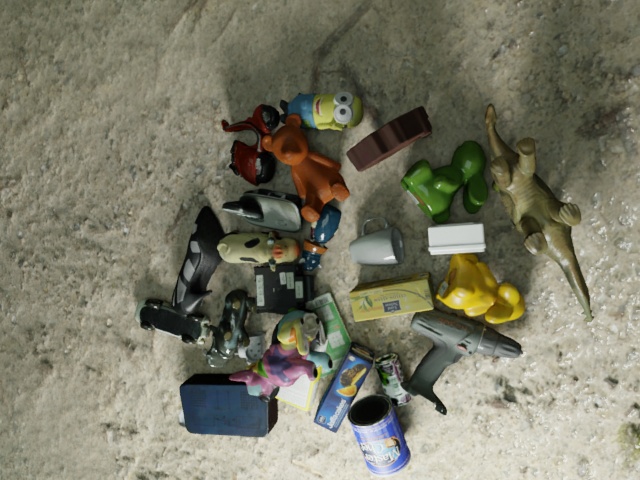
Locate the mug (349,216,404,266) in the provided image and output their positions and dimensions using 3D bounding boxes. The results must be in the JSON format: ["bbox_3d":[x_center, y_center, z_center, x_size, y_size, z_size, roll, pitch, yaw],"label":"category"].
[{"bbox_3d":[0.116,0.008,1.162,0.107,0.081,0.109,-12,95,25],"label":"mug"}]

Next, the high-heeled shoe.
[{"bbox_3d":[-0.301,0.051,1.283,0.145,0.086,0.249,-21,63,38],"label":"high-heeled shoe"}]

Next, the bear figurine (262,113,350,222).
[{"bbox_3d":[-0.033,-0.157,1.137,0.120,0.132,0.195,-33,113,19],"label":"bear figurine"}]

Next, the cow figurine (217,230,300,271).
[{"bbox_3d":[-0.137,0.017,1.205,0.195,0.127,0.085,2,99,17],"label":"cow figurine"}]

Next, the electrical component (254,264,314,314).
[{"bbox_3d":[-0.081,0.112,1.227,0.134,0.058,0.114,-2,90,19],"label":"electrical component"}]

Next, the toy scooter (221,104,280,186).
[{"bbox_3d":[-0.166,-0.217,1.215,0.135,0.075,0.183,8,95,13],"label":"toy scooter"}]

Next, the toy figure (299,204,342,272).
[{"bbox_3d":[-0.001,-0.003,1.201,0.064,0.058,0.154,25,101,-2],"label":"toy figure"}]

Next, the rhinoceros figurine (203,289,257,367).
[{"bbox_3d":[-0.216,0.207,1.257,0.112,0.073,0.190,18,89,50],"label":"rhinoceros figurine"}]

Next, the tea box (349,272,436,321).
[{"bbox_3d":[0.157,0.120,1.152,0.170,0.098,0.068,-13,92,17],"label":"tea box"}]

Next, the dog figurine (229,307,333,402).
[{"bbox_3d":[-0.097,0.254,1.175,0.219,0.108,0.191,-15,92,25],"label":"dog figurine"}]

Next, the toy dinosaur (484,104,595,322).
[{"bbox_3d":[0.416,-0.041,1.013,0.105,0.198,0.471,-25,89,15],"label":"toy dinosaur"}]

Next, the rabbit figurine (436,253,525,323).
[{"bbox_3d":[0.344,0.107,1.088,0.173,0.162,0.122,26,90,-7],"label":"rabbit figurine"}]

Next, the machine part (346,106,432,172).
[{"bbox_3d":[0.141,-0.199,1.084,0.179,0.179,0.056,-29,92,16],"label":"machine part"}]

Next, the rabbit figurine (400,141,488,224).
[{"bbox_3d":[0.273,-0.125,1.088,0.170,0.121,0.159,-39,78,1],"label":"rabbit figurine"}]

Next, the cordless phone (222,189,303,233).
[{"bbox_3d":[-0.121,-0.066,1.162,0.147,0.184,0.088,12,94,14],"label":"cordless phone"}]

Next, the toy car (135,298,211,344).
[{"bbox_3d":[-0.361,0.198,1.322,0.202,0.056,0.073,15,93,12],"label":"toy car"}]

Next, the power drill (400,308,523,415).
[{"bbox_3d":[0.279,0.258,1.129,0.232,0.086,0.207,27,93,14],"label":"power drill"}]

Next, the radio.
[{"bbox_3d":[-0.217,0.396,1.295,0.230,0.073,0.131,-3,96,17],"label":"radio"}]

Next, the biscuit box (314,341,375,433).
[{"bbox_3d":[0.054,0.333,1.210,0.063,0.059,0.202,25,108,3],"label":"biscuit box"}]

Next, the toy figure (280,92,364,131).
[{"bbox_3d":[0.005,-0.279,1.161,0.180,0.089,0.082,2,110,23],"label":"toy figure"}]
